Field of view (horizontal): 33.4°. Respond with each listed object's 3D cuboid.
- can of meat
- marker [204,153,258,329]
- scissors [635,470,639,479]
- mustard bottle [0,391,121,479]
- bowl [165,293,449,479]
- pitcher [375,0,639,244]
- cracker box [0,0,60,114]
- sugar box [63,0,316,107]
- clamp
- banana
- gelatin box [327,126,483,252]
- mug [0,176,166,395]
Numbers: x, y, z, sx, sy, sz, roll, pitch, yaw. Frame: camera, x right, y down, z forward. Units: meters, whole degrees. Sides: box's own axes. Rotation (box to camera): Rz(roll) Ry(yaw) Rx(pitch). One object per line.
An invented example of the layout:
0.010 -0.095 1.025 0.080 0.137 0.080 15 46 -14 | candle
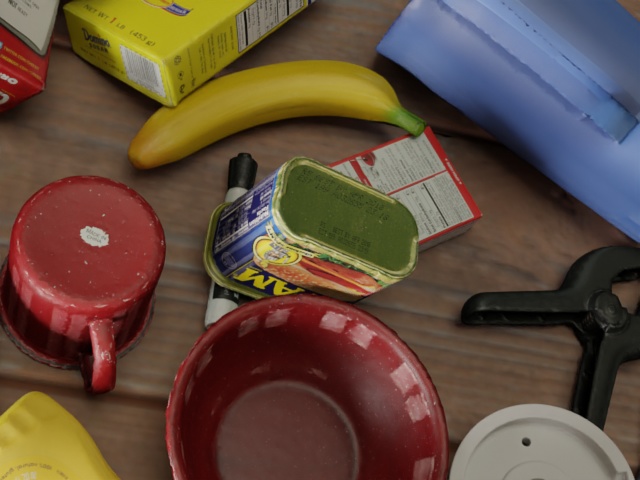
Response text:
-0.004 0.001 0.628 0.102 0.084 0.057 23 60 -25 | can of meat
-0.054 -0.001 0.663 0.020 0.020 0.121 12 63 -13 | marker
0.200 0.145 0.681 0.201 0.016 0.096 -12 69 -23 | scissors
-0.107 0.173 0.542 0.191 0.058 0.096 41 67 2 | mustard bottle
-0.011 0.114 0.602 0.162 0.055 0.162 7 64 -15 | bowl
0.166 -0.107 0.718 0.243 0.145 0.149 39 58 -1 | pitcher
-0.231 -0.202 0.630 0.164 0.072 0.213 29 53 -44 | cracker box
-0.071 -0.165 0.703 0.093 0.048 0.176 31 59 25 | sugar box
0.174 0.048 0.705 0.120 0.039 0.171 48 57 1 | clamp
-0.032 -0.086 0.691 0.197 0.037 0.070 -10 41 -17 | banana
0.051 -0.026 0.704 0.089 0.030 0.073 -23 76 -26 | gelatin box
-0.129 0.027 0.589 0.093 0.082 0.117 -4 67 -20 | mug
